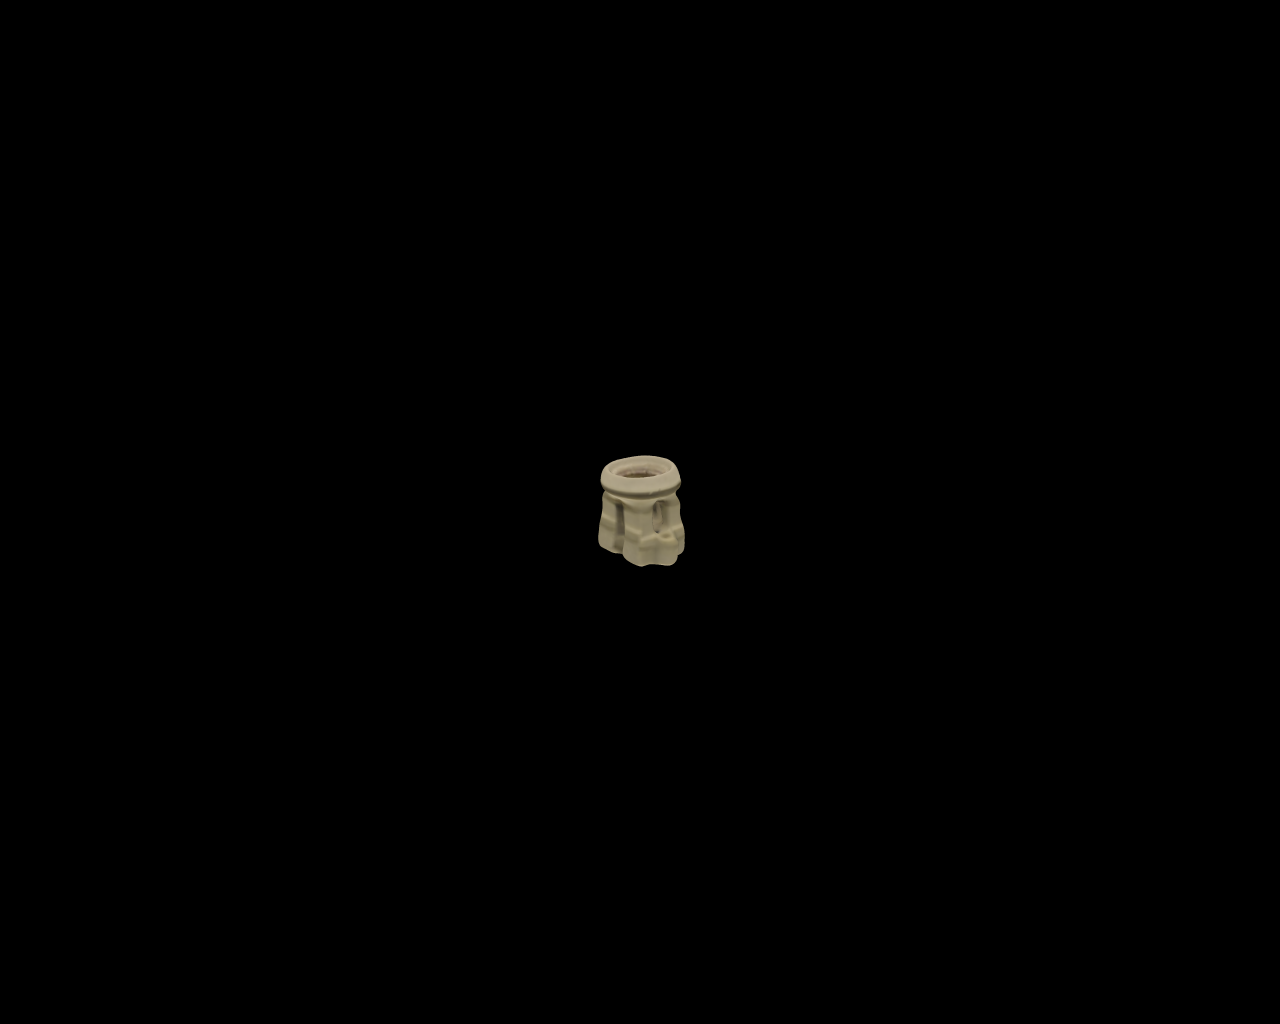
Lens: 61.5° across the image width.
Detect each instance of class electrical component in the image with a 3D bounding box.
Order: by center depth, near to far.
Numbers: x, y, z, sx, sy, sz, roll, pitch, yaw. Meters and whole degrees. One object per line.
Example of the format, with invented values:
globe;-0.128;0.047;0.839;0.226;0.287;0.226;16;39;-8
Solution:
electrical component;0.001;-0.003;0.650;0.048;0.055;0.066;-17;28;-37
